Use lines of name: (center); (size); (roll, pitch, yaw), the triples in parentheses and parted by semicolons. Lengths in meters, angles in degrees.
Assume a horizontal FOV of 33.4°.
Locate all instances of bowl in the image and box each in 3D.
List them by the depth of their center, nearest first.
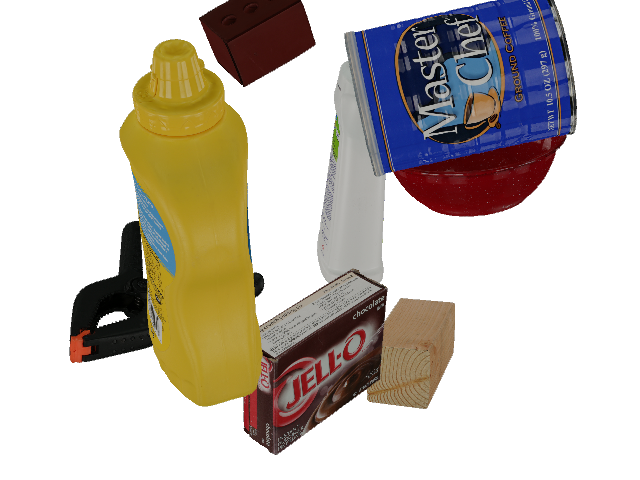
bowl: (0.134, -0.064, 0.932); (0.162, 0.055, 0.162); (-8, 23, 3)

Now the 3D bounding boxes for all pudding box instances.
pudding box: (-0.004, 0.083, 0.748); (0.039, 0.090, 0.113); (30, 45, 31)

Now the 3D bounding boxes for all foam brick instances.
foam brick: (-0.053, -0.180, 0.917); (0.078, 0.051, 0.053); (-33, 46, -12)

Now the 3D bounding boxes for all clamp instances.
clamp: (-0.177, 0.050, 1.024); (0.165, 0.036, 0.209); (26, 35, 25)

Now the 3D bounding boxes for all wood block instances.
wood block: (0.138, 0.163, 1.582); (0.091, 0.090, 0.205); (5, 17, 16)

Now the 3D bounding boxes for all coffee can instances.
coffee can: (0.095, -0.109, 0.740); (0.140, 0.103, 0.103); (-12, -1, 5)

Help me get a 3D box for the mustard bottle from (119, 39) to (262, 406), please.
mustard bottle: (-0.064, -0.013, 0.527); (0.058, 0.192, 0.096); (-13, 44, -13)

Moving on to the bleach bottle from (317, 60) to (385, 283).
bleach bottle: (0.039, -0.083, 1.112); (0.068, 0.251, 0.102); (0, 29, -9)
